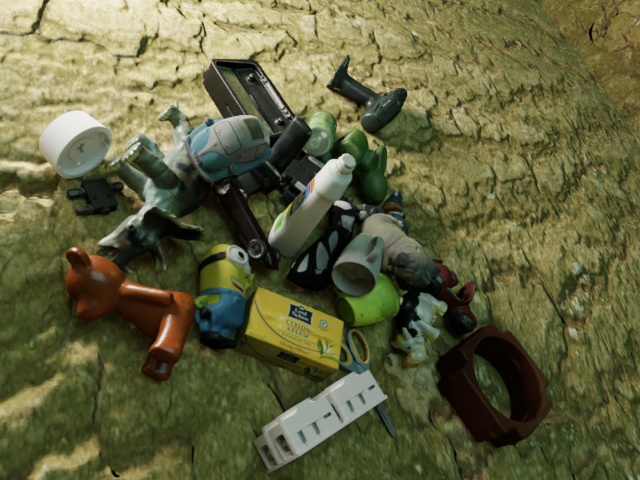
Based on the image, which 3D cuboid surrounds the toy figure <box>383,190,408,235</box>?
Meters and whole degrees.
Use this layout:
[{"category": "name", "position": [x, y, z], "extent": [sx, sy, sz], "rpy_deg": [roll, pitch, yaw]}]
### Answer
[{"category": "toy figure", "position": [0.167, -0.047, 1.208], "extent": [0.058, 0.064, 0.154], "rpy_deg": [4, 52, -3]}]

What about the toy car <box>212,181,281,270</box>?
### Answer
[{"category": "toy car", "position": [-0.136, -0.028, 0.983], "extent": [0.202, 0.053, 0.089], "rpy_deg": [60, 3, 16]}]

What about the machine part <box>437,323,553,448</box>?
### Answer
[{"category": "machine part", "position": [0.342, 0.284, 1.059], "extent": [0.201, 0.087, 0.201], "rpy_deg": [-22, 72, -43]}]

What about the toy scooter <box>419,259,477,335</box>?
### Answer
[{"category": "toy scooter", "position": [0.281, 0.106, 1.160], "extent": [0.184, 0.075, 0.135], "rpy_deg": [48, 46, 2]}]

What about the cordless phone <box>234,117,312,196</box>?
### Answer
[{"category": "cordless phone", "position": [-0.109, -0.187, 1.041], "extent": [0.146, 0.184, 0.089], "rpy_deg": [48, 34, 5]}]

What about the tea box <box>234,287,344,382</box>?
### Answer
[{"category": "tea box", "position": [-0.051, 0.160, 0.904], "extent": [0.169, 0.068, 0.098], "rpy_deg": [23, 49, -17]}]

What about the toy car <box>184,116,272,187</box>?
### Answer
[{"category": "toy car", "position": [-0.141, -0.166, 0.930], "extent": [0.161, 0.103, 0.109], "rpy_deg": [-23, 86, -41]}]

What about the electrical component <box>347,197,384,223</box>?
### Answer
[{"category": "electrical component", "position": [0.095, -0.064, 1.173], "extent": [0.102, 0.078, 0.045], "rpy_deg": [12, 75, -21]}]

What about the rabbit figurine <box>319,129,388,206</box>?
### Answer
[{"category": "rabbit figurine", "position": [0.092, -0.159, 1.231], "extent": [0.170, 0.121, 0.159], "rpy_deg": [54, 36, -13]}]

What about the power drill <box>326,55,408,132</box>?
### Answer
[{"category": "power drill", "position": [0.127, -0.396, 1.440], "extent": [0.207, 0.086, 0.232], "rpy_deg": [40, 47, -12]}]

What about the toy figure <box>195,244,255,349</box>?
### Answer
[{"category": "toy figure", "position": [-0.163, 0.087, 0.875], "extent": [0.089, 0.082, 0.180], "rpy_deg": [3, 58, 4]}]

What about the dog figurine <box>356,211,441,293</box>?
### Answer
[{"category": "dog figurine", "position": [0.142, 0.013, 1.037], "extent": [0.172, 0.190, 0.121], "rpy_deg": [37, 89, -2]}]

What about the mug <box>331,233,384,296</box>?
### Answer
[{"category": "mug", "position": [0.077, 0.030, 0.972], "extent": [0.081, 0.109, 0.107], "rpy_deg": [29, 40, -6]}]

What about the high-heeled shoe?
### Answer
[{"category": "high-heeled shoe", "position": [-0.002, -0.003, 1.065], "extent": [0.145, 0.086, 0.249], "rpy_deg": [2, 47, -13]}]

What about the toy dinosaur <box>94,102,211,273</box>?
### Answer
[{"category": "toy dinosaur", "position": [-0.253, -0.111, 0.946], "extent": [0.192, 0.131, 0.405], "rpy_deg": [52, 30, -24]}]

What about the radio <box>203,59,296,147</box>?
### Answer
[{"category": "radio", "position": [-0.145, -0.290, 1.174], "extent": [0.131, 0.073, 0.229], "rpy_deg": [-18, 70, -41]}]

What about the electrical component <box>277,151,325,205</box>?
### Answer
[{"category": "electrical component", "position": [-0.027, -0.115, 1.133], "extent": [0.115, 0.058, 0.134], "rpy_deg": [37, 45, -1]}]

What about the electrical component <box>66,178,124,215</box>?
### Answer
[{"category": "electrical component", "position": [-0.369, -0.071, 0.899], "extent": [0.094, 0.021, 0.063], "rpy_deg": [-17, 69, -42]}]

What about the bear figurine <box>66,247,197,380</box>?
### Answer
[{"category": "bear figurine", "position": [-0.281, 0.100, 0.763], "extent": [0.196, 0.120, 0.132], "rpy_deg": [23, 52, -16]}]

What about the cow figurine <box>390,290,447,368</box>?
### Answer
[{"category": "cow figurine", "position": [0.182, 0.167, 1.052], "extent": [0.098, 0.068, 0.167], "rpy_deg": [34, 42, 1]}]
